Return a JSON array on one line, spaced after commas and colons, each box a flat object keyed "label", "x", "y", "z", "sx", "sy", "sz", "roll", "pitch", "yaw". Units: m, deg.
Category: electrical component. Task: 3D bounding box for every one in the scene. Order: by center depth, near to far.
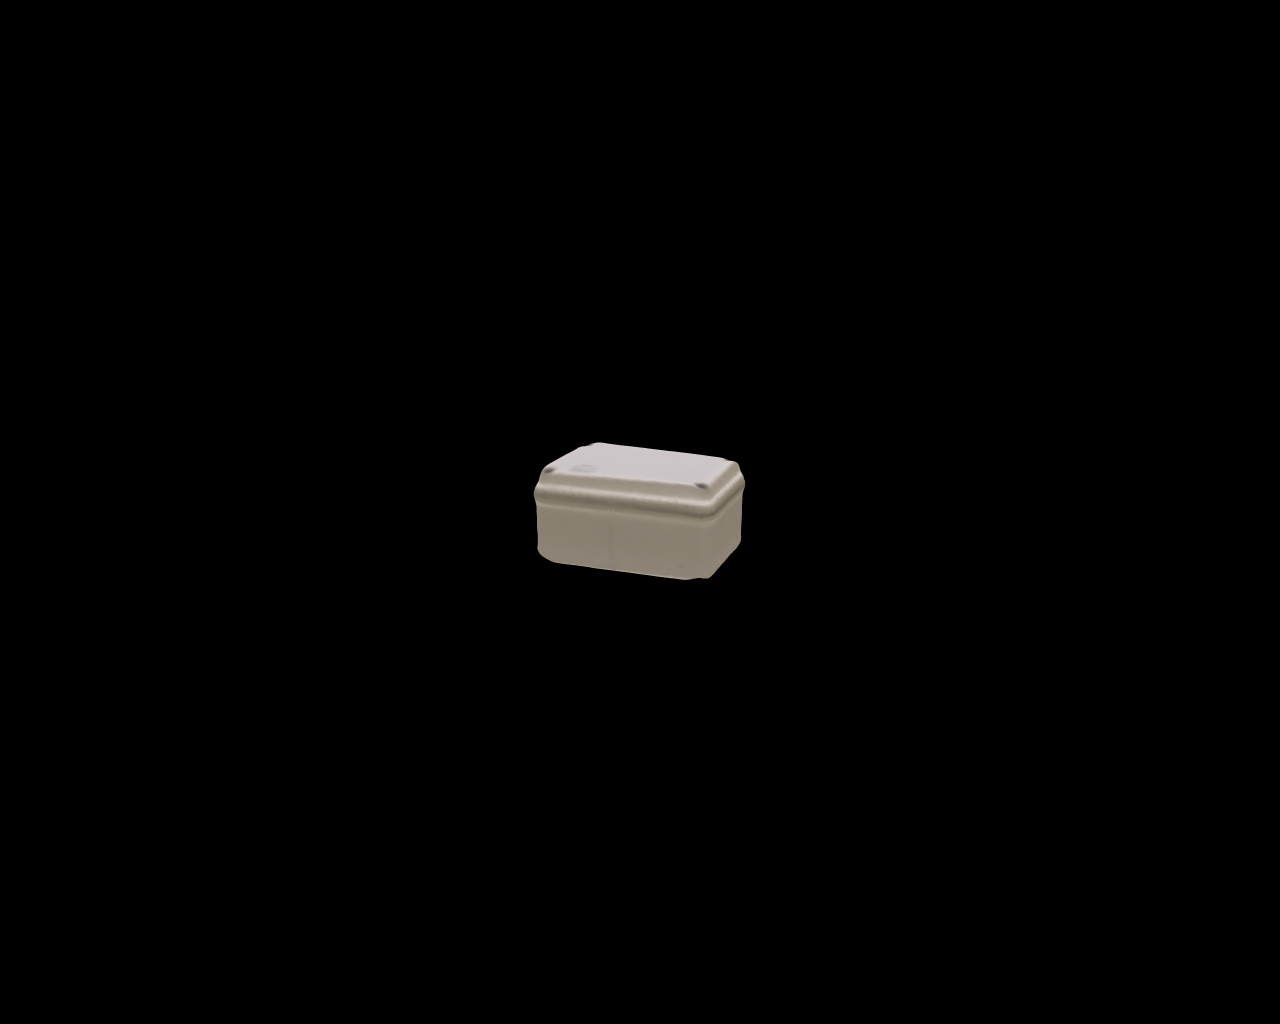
[{"label": "electrical component", "x": 0.001, "y": -0.003, "z": 0.650, "sx": 0.113, "sy": 0.057, "sz": 0.078, "roll": 7, "pitch": 20, "yaw": 20}]
